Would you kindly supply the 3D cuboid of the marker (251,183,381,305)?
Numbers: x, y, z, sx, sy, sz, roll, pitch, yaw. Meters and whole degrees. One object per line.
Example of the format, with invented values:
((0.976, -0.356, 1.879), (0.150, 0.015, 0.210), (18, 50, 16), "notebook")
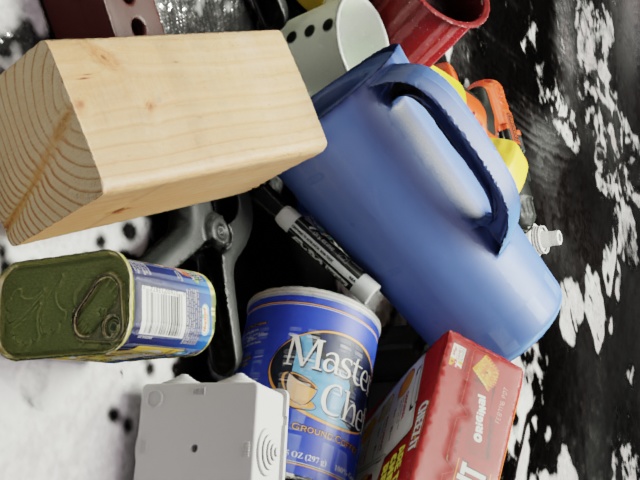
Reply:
((-0.005, 0.001, 0.791), (0.121, 0.020, 0.020), (42, 33, 10), "marker")

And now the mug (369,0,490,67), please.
((0.077, -0.204, 0.930), (0.117, 0.082, 0.093), (27, 49, -17), "mug")

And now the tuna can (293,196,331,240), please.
((0.012, -0.043, 0.922), (0.086, 0.034, 0.086), (19, 67, -55), "tuna can")

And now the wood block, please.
((-0.100, -0.069, 0.663), (0.205, 0.091, 0.090), (-18, 85, -53), "wood block")

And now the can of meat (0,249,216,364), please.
((-0.123, 0.043, 0.622), (0.083, 0.102, 0.057), (17, 69, -58), "can of meat")

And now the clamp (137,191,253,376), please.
((-0.078, 0.009, 0.761), (0.120, 0.039, 0.171), (58, 39, -39), "clamp")

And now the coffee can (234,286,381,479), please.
((-0.016, 0.118, 0.773), (0.102, 0.103, 0.140), (43, 48, -45), "coffee can")

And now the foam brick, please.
((-0.142, -0.152, 0.684), (0.052, 0.051, 0.078), (-37, 114, -55), "foam brick")

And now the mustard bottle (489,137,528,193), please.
((0.118, -0.007, 0.944), (0.058, 0.096, 0.191), (55, 43, -34), "mustard bottle")

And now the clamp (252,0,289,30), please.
((-0.074, -0.274, 0.835), (0.164, 0.036, 0.210), (26, 61, -53), "clamp")

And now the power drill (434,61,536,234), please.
((0.167, -0.101, 1.141), (0.187, 0.057, 0.184), (15, 56, -58), "power drill")

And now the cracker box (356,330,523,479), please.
((0.059, 0.191, 0.783), (0.072, 0.214, 0.164), (26, 51, -6), "cracker box")

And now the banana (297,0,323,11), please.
((0.009, -0.228, 0.936), (0.037, 0.069, 0.197), (50, 4, 32), "banana")

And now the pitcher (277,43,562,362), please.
((0.080, -0.019, 0.801), (0.243, 0.145, 0.149), (51, 11, -12), "pitcher")
